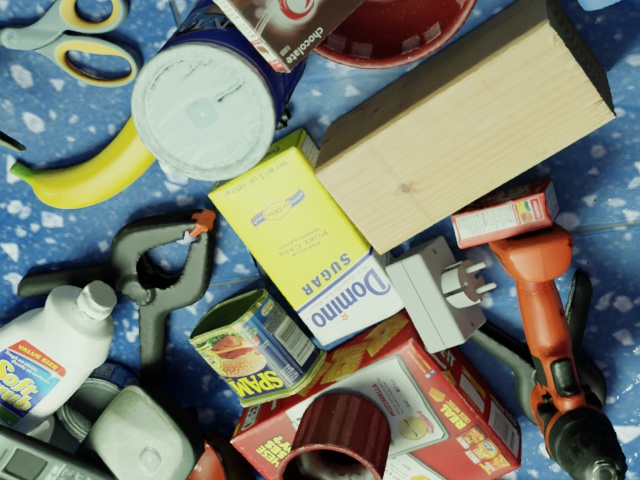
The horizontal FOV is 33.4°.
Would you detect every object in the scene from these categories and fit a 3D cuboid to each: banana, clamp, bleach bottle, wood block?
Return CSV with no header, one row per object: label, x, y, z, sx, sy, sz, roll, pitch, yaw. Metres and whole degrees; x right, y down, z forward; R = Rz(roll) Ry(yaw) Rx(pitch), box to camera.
banana,-0.178,-0.076,0.901,0.198,0.037,0.069,-28,112,24
clamp,0.192,0.112,0.939,0.120,0.039,0.171,-9,111,23
bleach bottle,-0.269,0.110,0.986,0.102,0.068,0.251,47,124,0
wood block,0.107,-0.089,0.808,0.206,0.090,0.090,-31,111,25
clamp,-0.156,0.048,0.968,0.210,0.036,0.164,-34,109,29

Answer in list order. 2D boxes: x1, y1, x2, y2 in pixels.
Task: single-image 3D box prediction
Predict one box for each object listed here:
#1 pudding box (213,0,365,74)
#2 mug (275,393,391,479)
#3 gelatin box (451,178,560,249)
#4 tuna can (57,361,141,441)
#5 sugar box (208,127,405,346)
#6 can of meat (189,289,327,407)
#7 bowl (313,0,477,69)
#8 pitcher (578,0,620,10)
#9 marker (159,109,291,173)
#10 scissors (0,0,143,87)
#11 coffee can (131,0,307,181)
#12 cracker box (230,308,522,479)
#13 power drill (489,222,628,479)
pudding box,-0.015,-0.181,0.712,0.113,0.039,0.090,-45,106,-6
mug,0.010,0.193,0.911,0.093,0.081,0.117,31,121,-5
gelatin box,0.147,-0.023,0.839,0.073,0.089,0.030,-14,96,19
tuna can,-0.212,0.161,1.045,0.086,0.033,0.086,5,120,8
sugar box,-0.006,0.001,0.908,0.093,0.048,0.176,-27,110,24
can of meat,-0.058,0.095,0.952,0.084,0.057,0.102,50,140,-15
bowl,0.039,-0.208,0.772,0.162,0.055,0.162,5,120,8
pitcher,0.158,-0.280,0.665,0.149,0.145,0.242,-40,104,10
marker,-0.079,-0.084,0.887,0.121,0.020,0.020,-19,114,20
scissors,-0.239,-0.181,0.864,0.201,0.016,0.096,18,120,0
coffee can,-0.071,-0.120,0.794,0.103,0.140,0.103,5,120,8
cracker box,0.053,0.176,0.983,0.214,0.072,0.164,-33,108,26
power drill,0.182,0.085,0.820,0.057,0.184,0.187,-13,98,2
